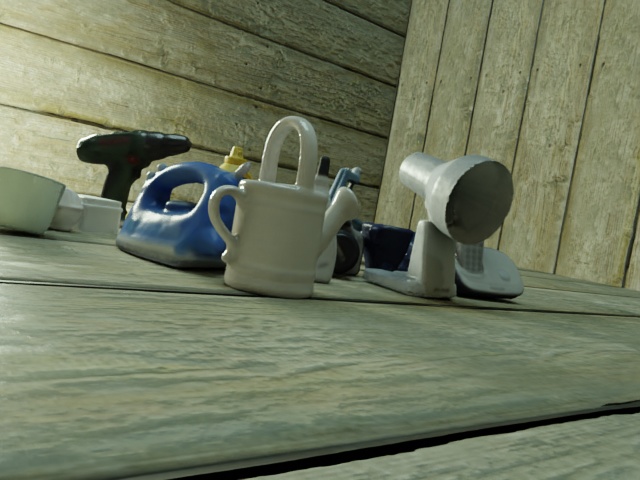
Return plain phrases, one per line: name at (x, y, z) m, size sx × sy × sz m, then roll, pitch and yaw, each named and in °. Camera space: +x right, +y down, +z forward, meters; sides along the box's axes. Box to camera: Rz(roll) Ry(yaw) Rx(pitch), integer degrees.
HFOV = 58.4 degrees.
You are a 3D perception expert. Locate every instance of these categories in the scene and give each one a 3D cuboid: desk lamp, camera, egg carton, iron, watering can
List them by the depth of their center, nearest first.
watering can at (-0.037, -0.039, 0.641) m, size 0.100 × 0.194 × 0.173 m, roll 11°, pitch 3°, yaw 35°
iron at (-0.185, -0.043, 0.764) m, size 0.257 × 0.141 × 0.119 m, roll 11°, pitch 3°, yaw 36°
desk lamp at (0.167, -0.023, 0.842) m, size 0.118 × 0.213 × 0.202 m, roll 8°, pitch 3°, yaw -31°
egg carton at (-0.455, -0.057, 0.897) m, size 0.151 × 0.069 × 0.107 m, roll 8°, pitch 3°, yaw -36°
camera at (0.009, 0.003, 0.931) m, size 0.143 × 0.101 × 0.137 m, roll 9°, pitch 2°, yaw -6°

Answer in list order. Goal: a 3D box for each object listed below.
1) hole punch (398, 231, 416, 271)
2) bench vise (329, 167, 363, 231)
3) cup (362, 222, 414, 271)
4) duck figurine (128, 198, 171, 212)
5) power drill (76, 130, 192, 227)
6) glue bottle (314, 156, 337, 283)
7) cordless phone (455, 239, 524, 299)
hole punch at (0.209, 0.033, 1.131) m, size 0.109 × 0.091 × 0.100 m, roll 8°, pitch 3°, yaw -38°
bench vise at (0.033, -0.070, 1.326) m, size 0.121 × 0.220 × 0.208 m, roll 11°, pitch 3°, yaw 37°
cup at (0.107, 0.020, 0.994) m, size 0.091 × 0.095 × 0.118 m, roll 11°, pitch 3°, yaw 25°
duck figurine at (-0.321, -0.052, 1.111) m, size 0.104 × 0.086 × 0.077 m, roll 9°, pitch 2°, yaw -1°
power drill at (-0.393, -0.130, 1.193) m, size 0.229 × 0.208 × 0.075 m, roll 9°, pitch 3°, yaw -1°
glue bottle at (-0.008, -0.030, 0.789) m, size 0.078 × 0.173 × 0.037 m, roll 9°, pitch 3°, yaw -17°
cordless phone at (0.279, 0.005, 0.962) m, size 0.148 × 0.185 × 0.094 m, roll 8°, pitch 3°, yaw -29°
